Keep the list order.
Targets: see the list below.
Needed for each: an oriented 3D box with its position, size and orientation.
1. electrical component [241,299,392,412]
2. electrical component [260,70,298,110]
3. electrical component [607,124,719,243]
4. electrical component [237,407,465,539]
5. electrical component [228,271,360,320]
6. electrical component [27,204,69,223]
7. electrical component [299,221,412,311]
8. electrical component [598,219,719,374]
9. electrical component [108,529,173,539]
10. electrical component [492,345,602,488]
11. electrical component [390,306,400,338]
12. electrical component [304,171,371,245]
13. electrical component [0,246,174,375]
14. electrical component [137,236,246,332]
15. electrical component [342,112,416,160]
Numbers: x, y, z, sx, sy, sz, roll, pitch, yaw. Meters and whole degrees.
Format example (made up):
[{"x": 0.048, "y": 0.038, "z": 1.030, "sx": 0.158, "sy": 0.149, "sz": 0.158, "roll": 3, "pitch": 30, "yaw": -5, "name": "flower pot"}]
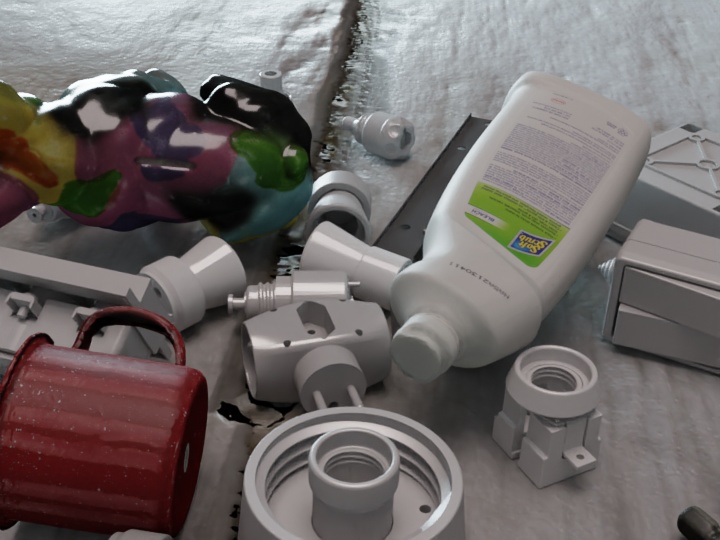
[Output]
[{"x": -0.020, "y": 0.054, "z": 0.589, "sx": 0.077, "sy": 0.043, "sz": 0.079, "roll": -8, "pitch": 33, "yaw": -15, "name": "electrical component"}, {"x": -0.071, "y": -0.127, "z": 0.857, "sx": 0.048, "sy": 0.062, "sz": 0.048, "roll": 1, "pitch": 33, "yaw": -1, "name": "electrical component"}, {"x": 0.239, "y": -0.050, "z": 0.755, "sx": 0.109, "sy": 0.056, "sz": 0.109, "roll": -23, "pitch": 40, "yaw": -34, "name": "electrical component"}, {"x": -0.003, "y": 0.107, "z": 0.490, "sx": 0.108, "sy": 0.060, "sz": 0.108, "roll": 1, "pitch": 32, "yaw": -1, "name": "electrical component"}, {"x": -0.039, "y": 0.020, "z": 0.645, "sx": 0.078, "sy": 0.040, "sz": 0.040, "roll": 0, "pitch": 32, "yaw": -2, "name": "electrical component"}, {"x": -0.206, "y": -0.056, "z": 0.757, "sx": 0.040, "sy": 0.040, "sz": 0.078, "roll": 13, "pitch": 34, "yaw": 17, "name": "electrical component"}, {"x": 0.000, "y": 0.000, "z": 0.680, "sx": 0.065, "sy": 0.044, "sz": 0.044, "roll": 21, "pitch": 37, "yaw": 19, "name": "electrical component"}, {"x": 0.187, "y": 0.015, "z": 0.644, "sx": 0.096, "sy": 0.061, "sz": 0.061, "roll": 17, "pitch": 35, "yaw": 23, "name": "electrical component"}, {"x": -0.080, "y": 0.135, "z": 0.457, "sx": 0.055, "sy": 0.045, "sz": 0.045, "roll": 7, "pitch": 33, "yaw": 8, "name": "electrical component"}, {"x": 0.098, "y": 0.073, "z": 0.554, "sx": 0.048, "sy": 0.055, "sz": 0.066, "roll": -14, "pitch": 36, "yaw": -24, "name": "electrical component"}, {"x": 0.053, "y": 0.027, "z": 0.635, "sx": 0.055, "sy": 0.048, "sz": 0.066, "roll": 19, "pitch": 35, "yaw": 39, "name": "electrical component"}, {"x": -0.014, "y": -0.038, "z": 0.734, "sx": 0.045, "sy": 0.045, "sz": 0.055, "roll": 2, "pitch": 31, "yaw": 0, "name": "electrical component"}, {"x": -0.175, "y": 0.030, "z": 0.595, "sx": 0.121, "sy": 0.078, "sz": 0.063, "roll": 11, "pitch": 63, "yaw": 15, "name": "electrical component"}, {"x": -0.104, "y": 0.010, "z": 0.654, "sx": 0.045, "sy": 0.045, "sz": 0.055, "roll": 28, "pitch": 41, "yaw": 35, "name": "electrical component"}, {"x": 0.012, "y": -0.110, "z": 0.861, "sx": 0.061, "sy": 0.035, "sz": 0.035, "roll": 22, "pitch": 37, "yaw": 34, "name": "electrical component"}]
